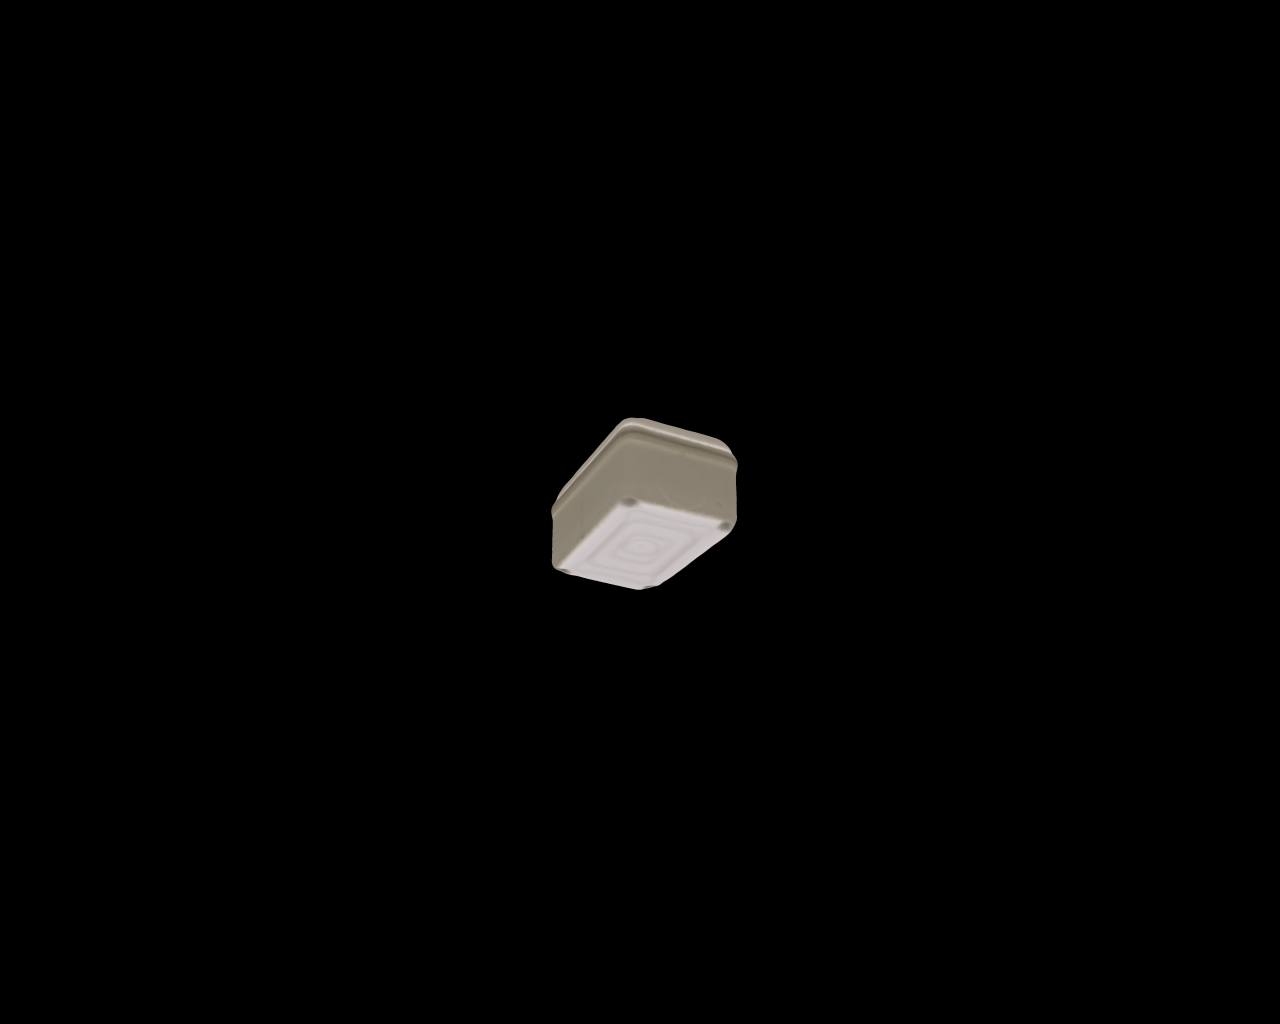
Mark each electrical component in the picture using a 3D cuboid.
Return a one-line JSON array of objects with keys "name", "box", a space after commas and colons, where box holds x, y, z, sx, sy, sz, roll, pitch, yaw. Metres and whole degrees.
[{"name": "electrical component", "box": [0.001, -0.003, 0.650, 0.078, 0.057, 0.113, 14, -32, -24]}]
